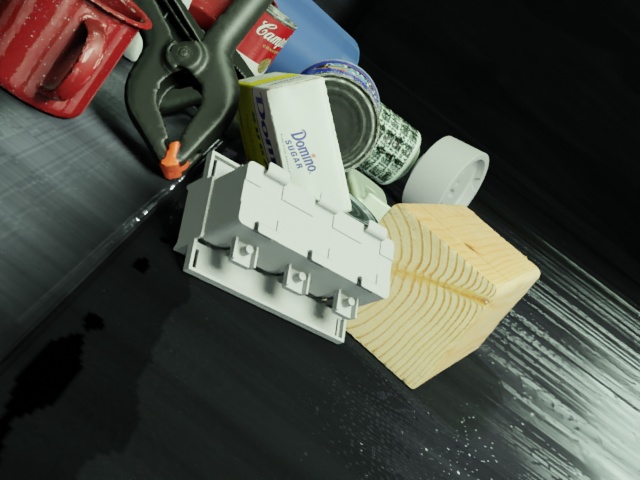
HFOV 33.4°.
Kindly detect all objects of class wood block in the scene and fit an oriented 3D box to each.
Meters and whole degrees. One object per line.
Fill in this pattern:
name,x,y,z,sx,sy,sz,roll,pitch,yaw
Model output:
wood block,0.088,0.033,0.784,0.091,0.090,0.205,42,14,14

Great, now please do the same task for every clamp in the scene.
clamp,-0.083,-0.128,0.743,0.039,0.120,0.171,69,16,-75
clamp,-0.104,-0.156,0.932,0.209,0.036,0.164,22,52,-59

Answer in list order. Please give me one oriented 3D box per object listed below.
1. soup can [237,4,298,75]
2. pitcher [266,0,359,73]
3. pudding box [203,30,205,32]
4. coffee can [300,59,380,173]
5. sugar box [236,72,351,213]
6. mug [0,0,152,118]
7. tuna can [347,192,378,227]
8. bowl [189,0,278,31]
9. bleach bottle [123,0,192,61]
soup can,-0.080,-0.200,1.107,0.068,0.102,0.068,35,13,-10
pitcher,-0.067,-0.282,1.361,0.242,0.149,0.145,33,-11,-33
pudding box,-0.165,-0.218,1.092,0.090,0.039,0.113,34,11,-11
coffee can,0.011,-0.130,1.109,0.103,0.103,0.140,36,14,-6
sugar box,-0.026,-0.071,0.767,0.176,0.048,0.093,-136,-148,-76
mug,-0.165,-0.127,0.683,0.093,0.081,0.117,27,17,-39
tuna can,0.007,-0.024,0.887,0.086,0.034,0.086,35,13,-10
bowl,-0.126,-0.250,1.170,0.162,0.055,0.162,24,-25,11
bleach bottle,-0.244,-0.267,0.982,0.251,0.068,0.102,32,39,3
